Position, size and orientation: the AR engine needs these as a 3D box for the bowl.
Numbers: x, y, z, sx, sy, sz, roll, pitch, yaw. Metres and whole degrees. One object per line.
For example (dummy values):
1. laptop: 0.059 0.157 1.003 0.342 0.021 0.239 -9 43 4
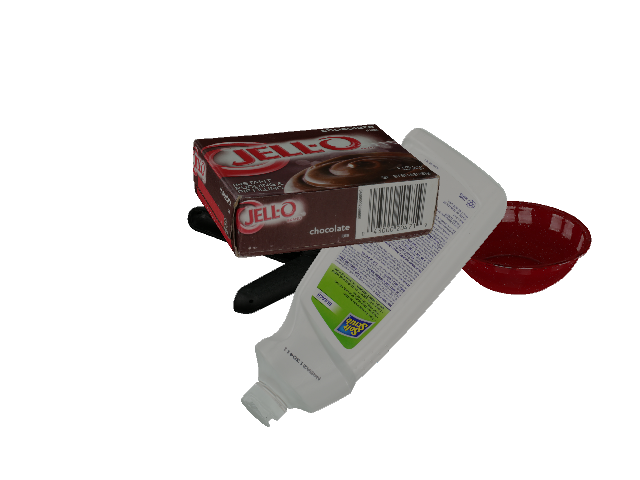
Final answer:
1. bowl: 0.214 0.014 1.178 0.162 0.055 0.162 -1 28 0

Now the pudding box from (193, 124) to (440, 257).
1. pudding box: -0.005 -0.030 0.577 0.113 0.039 0.090 -5 26 -19

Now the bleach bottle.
1. bleach bottle: 0.029 0.034 0.813 0.103 0.250 0.068 38 -16 19

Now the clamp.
1. clamp: -0.012 0.024 1.007 0.209 0.036 0.164 6 29 -20
